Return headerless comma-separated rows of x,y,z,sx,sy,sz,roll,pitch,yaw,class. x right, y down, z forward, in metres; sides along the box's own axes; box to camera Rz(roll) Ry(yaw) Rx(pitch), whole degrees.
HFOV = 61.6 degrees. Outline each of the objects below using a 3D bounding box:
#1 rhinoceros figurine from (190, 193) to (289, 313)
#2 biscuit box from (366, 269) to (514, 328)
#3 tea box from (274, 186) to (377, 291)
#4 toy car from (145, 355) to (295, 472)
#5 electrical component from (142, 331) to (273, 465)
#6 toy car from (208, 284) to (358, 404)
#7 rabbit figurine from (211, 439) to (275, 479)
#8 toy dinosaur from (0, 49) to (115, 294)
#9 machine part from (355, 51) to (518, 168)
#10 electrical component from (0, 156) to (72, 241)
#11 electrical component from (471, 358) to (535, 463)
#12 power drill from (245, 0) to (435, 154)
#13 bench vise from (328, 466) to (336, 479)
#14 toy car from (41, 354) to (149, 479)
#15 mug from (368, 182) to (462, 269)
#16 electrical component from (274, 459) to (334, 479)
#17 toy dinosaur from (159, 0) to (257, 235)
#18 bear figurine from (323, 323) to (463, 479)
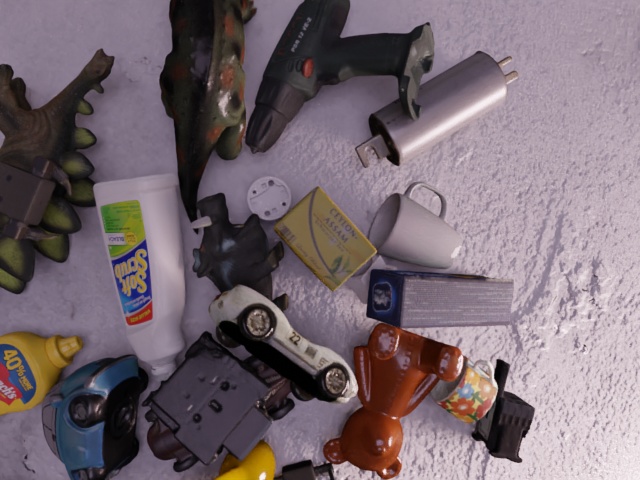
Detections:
-0.100,0.033,0.667,0.112,0.073,0.190,-10,109,8,rhinoceros figurine
0.153,0.072,0.667,0.202,0.059,0.062,6,91,-34,biscuit box
-0.001,-0.002,0.639,0.068,0.169,0.098,-43,96,-4,tea box
-0.125,0.218,0.688,0.202,0.053,0.089,-26,90,-4,toy car
-0.122,0.192,0.636,0.134,0.058,0.115,39,79,5,electrical component
-0.041,0.127,0.622,0.201,0.073,0.056,40,54,-17,toy car
-0.122,0.316,0.652,0.122,0.162,0.173,40,69,7,rabbit figurine
-0.395,-0.036,0.637,0.198,0.105,0.471,43,91,-8,toy dinosaur
0.153,-0.171,0.700,0.243,0.079,0.079,-30,93,-4,machine part
-0.322,-0.044,0.589,0.078,0.045,0.102,15,87,11,electrical component
0.245,0.221,0.713,0.048,0.075,0.119,15,86,-5,electrical component
0.027,-0.198,0.662,0.208,0.086,0.232,13,80,30,power drill
0.103,0.382,0.665,0.224,0.129,0.240,-38,103,-12,bench vise
-0.282,0.215,0.656,0.103,0.109,0.161,10,101,17,toy car
0.132,-0.014,0.703,0.107,0.081,0.109,26,84,-16,mug
-0.024,0.328,0.711,0.094,0.021,0.063,-12,92,-6,electrical component
-0.135,-0.211,0.616,0.131,0.192,0.404,-3,89,-3,toy dinosaur
0.083,0.206,0.671,0.120,0.132,0.195,22,82,-1,bear figurine
